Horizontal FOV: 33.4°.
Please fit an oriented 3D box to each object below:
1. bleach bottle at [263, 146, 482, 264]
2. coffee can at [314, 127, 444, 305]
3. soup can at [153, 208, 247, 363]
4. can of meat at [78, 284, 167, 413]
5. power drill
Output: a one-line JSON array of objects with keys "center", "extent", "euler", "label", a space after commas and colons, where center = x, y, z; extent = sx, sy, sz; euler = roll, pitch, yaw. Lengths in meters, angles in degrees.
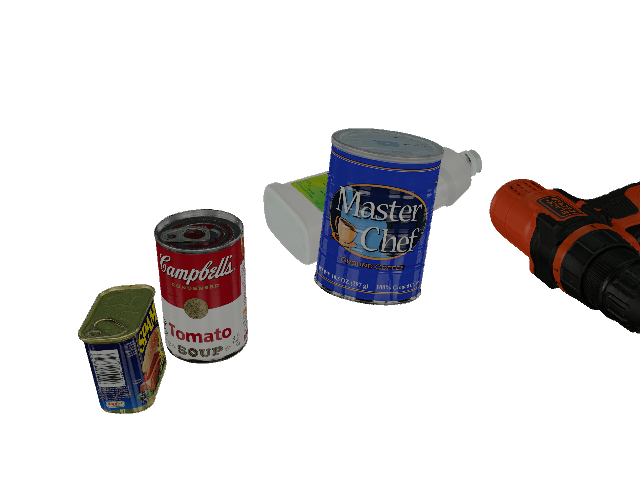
[{"center": [0.068, -0.056, 1.198], "extent": [0.250, 0.068, 0.103], "euler": [-21, 43, -24], "label": "bleach bottle"}, {"center": [0.053, -0.024, 0.988], "extent": [0.103, 0.140, 0.103], "euler": [6, 18, -2], "label": "coffee can"}, {"center": [-0.092, 0.036, 0.830], "extent": [0.068, 0.102, 0.068], "euler": [-1, 28, 0], "label": "soup can"}, {"center": [-0.183, 0.102, 1.006], "extent": [0.057, 0.084, 0.102], "euler": [-5, 25, 7], "label": "can of meat"}, {"center": [0.235, -0.006, 0.732], "extent": [0.187, 0.057, 0.185], "euler": [-11, 29, -18], "label": "power drill"}]
